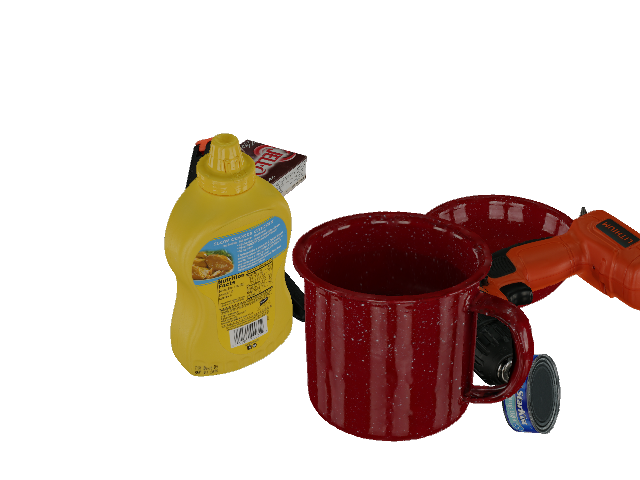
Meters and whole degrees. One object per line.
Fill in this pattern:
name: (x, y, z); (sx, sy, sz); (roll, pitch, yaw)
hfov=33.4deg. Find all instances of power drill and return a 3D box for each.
power drill: (0.162, 0.037, 0.800); (0.187, 0.057, 0.184); (-10, 28, -16)

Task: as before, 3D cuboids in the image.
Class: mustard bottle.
mustard bottle: (-0.066, 0.007, 0.779); (0.096, 0.192, 0.058); (-21, 43, -26)

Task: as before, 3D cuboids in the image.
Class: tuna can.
tuna can: (0.228, 0.166, 1.157); (0.034, 0.086, 0.086); (-3, -2, 34)

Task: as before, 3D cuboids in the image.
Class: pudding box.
pudding box: (-0.081, -0.082, 1.332); (0.090, 0.039, 0.113); (16, 35, 23)

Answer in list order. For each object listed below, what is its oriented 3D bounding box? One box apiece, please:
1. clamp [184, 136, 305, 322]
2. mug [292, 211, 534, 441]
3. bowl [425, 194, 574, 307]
clamp: (-0.077, 0.005, 1.020); (0.036, 0.210, 0.164); (-8, 1, 41)
mug: (0.044, 0.044, 0.508); (0.117, 0.081, 0.093); (11, 28, 24)
bowl: (0.171, 0.018, 1.028); (0.162, 0.055, 0.162); (-1, 33, 0)
